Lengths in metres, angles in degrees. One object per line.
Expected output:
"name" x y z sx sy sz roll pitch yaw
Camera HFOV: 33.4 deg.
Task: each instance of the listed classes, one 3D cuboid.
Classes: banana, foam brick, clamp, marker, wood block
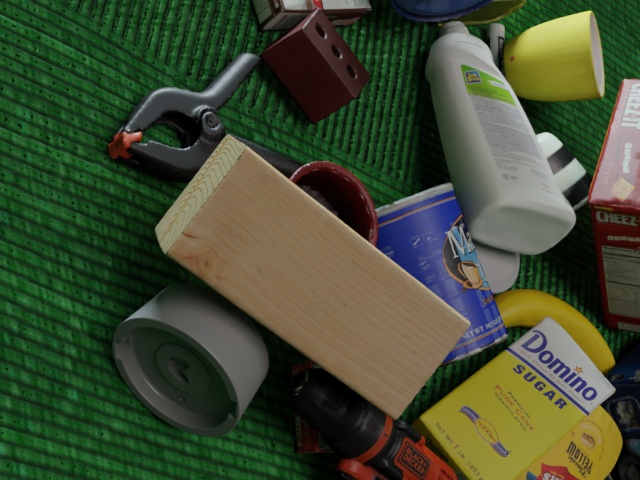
"banana" 0.228 0.091 1.050 0.197 0.037 0.069 21 86 -29
"foam brick" -0.003 -0.152 0.930 0.078 0.051 0.053 51 35 -15
"clamp" -0.094 -0.098 0.864 0.171 0.039 0.120 -4 67 -41
"marker" 0.183 -0.167 1.106 0.020 0.020 0.121 15 68 -33
"wood block" -0.007 0.026 0.764 0.206 0.090 0.091 37 91 -17

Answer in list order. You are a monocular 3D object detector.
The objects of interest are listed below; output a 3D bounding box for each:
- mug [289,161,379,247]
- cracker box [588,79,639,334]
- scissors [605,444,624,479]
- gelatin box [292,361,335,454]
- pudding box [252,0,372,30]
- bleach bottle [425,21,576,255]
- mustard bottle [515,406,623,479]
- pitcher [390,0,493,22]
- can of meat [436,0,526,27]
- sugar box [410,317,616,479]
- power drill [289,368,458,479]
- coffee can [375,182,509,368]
"mug" -0.006 0.001 0.868 0.117 0.082 0.093 49 53 -14
"cracker box" 0.324 -0.030 1.072 0.164 0.072 0.213 -67 151 -31
"scissors" 0.339 0.270 1.086 0.096 0.016 0.202 -27 93 -38
"gelatin box" 0.020 0.138 0.878 0.089 0.030 0.073 6 74 -36
"pudding box" -0.014 -0.240 0.968 0.113 0.039 0.090 -12 80 -42
"bleach bottle" 0.158 -0.109 1.010 0.102 0.068 0.251 13 48 -29
"mustard bottle" 0.207 0.228 0.972 0.096 0.058 0.191 46 54 -13
"pitcher" 0.084 -0.337 1.001 0.149 0.145 0.243 21 47 -56
"can of meat" 0.152 -0.269 1.092 0.101 0.058 0.084 -13 82 -39
"sugar box" 0.171 0.150 0.944 0.176 0.048 0.093 -34 76 -27
"power drill" 0.014 0.211 0.806 0.184 0.057 0.187 41 65 -28
"coffee can" 0.089 0.034 0.917 0.102 0.103 0.140 -19 88 -39
